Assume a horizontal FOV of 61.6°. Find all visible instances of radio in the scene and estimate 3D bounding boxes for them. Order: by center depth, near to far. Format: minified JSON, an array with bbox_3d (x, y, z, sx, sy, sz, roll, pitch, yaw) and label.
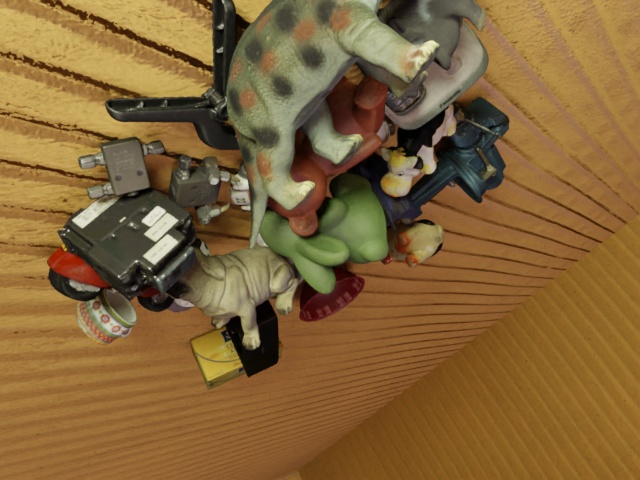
[{"bbox_3d":[-0.134,0.153,0.998,0.073,0.131,0.229,-22,152,-18],"label":"radio"}]

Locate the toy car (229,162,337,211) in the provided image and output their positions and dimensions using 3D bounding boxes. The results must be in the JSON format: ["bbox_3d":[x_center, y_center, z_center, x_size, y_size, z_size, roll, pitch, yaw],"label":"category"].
[{"bbox_3d":[-0.033,-0.102,0.756,0.202,0.056,0.073,-28,153,-9],"label":"toy car"}]

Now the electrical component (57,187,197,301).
[{"bbox_3d":[-0.212,0.000,0.622,0.115,0.134,0.058,-47,161,-26],"label":"electrical component"}]

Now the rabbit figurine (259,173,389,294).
[{"bbox_3d":[-0.002,-0.002,0.749,0.170,0.159,0.121,-2,137,-18],"label":"rabbit figurine"}]

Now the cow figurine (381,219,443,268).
[{"bbox_3d":[0.171,-0.005,1.048,0.127,0.085,0.195,-24,-173,-19],"label":"cow figurine"}]

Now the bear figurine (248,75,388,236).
[{"bbox_3d":[-0.010,-0.113,0.657,0.196,0.120,0.131,-50,161,-5],"label":"bear figurine"}]

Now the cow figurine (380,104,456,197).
[{"bbox_3d":[0.140,-0.146,0.789,0.167,0.068,0.098,-59,154,-19],"label":"cow figurine"}]

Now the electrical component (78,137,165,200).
[{"bbox_3d":[-0.218,-0.081,0.604,0.094,0.021,0.063,-20,118,-25],"label":"electrical component"}]

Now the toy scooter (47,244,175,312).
[{"bbox_3d":[-0.252,0.020,0.710,0.183,0.075,0.135,20,103,-44],"label":"toy scooter"}]

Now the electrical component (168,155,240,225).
[{"bbox_3d":[-0.154,-0.066,0.703,0.078,0.045,0.102,-11,147,-37],"label":"electrical component"}]

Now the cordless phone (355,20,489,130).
[{"bbox_3d":[0.108,-0.240,0.663,0.146,0.089,0.184,-39,133,14],"label":"cordless phone"}]

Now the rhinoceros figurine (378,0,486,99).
[{"bbox_3d":[0.116,-0.249,0.581,0.112,0.073,0.190,-2,122,-15],"label":"rhinoceros figurine"}]

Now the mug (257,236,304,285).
[{"bbox_3d":[-0.066,0.013,0.881,0.081,0.109,0.107,-40,-166,23],"label":"mug"}]

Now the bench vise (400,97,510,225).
[{"bbox_3d":[0.225,-0.121,0.933,0.240,0.129,0.223,-41,149,9],"label":"bench vise"}]

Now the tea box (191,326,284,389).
[{"bbox_3d":[-0.173,0.228,1.123,0.170,0.098,0.068,-23,154,-21],"label":"tea box"}]

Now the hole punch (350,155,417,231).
[{"bbox_3d":[0.106,-0.075,0.874,0.092,0.142,0.115,-23,166,-13],"label":"hole punch"}]

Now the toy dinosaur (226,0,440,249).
[{"bbox_3d":[-0.019,-0.168,0.533,0.405,0.192,0.131,-43,178,26],"label":"toy dinosaur"}]

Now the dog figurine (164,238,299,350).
[{"bbox_3d":[-0.121,0.037,0.734,0.172,0.121,0.190,-61,144,-26],"label":"dog figurine"}]
